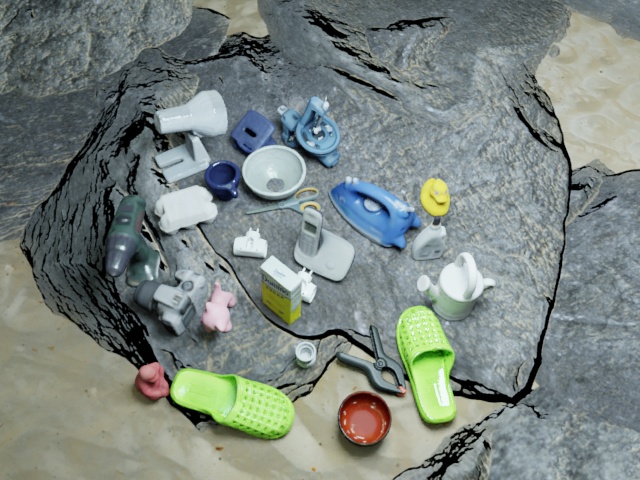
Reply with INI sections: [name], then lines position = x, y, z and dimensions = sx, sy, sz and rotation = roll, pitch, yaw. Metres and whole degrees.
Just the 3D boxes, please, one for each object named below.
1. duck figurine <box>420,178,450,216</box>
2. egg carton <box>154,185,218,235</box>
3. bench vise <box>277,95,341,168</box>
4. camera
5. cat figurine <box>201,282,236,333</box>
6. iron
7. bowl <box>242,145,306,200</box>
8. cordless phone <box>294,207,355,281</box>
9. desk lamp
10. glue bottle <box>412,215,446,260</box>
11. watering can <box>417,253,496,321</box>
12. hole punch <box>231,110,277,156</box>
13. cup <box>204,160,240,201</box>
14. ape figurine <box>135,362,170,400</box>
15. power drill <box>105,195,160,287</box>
[duck figurine]
position = 0.306, -0.125, 1.497
dimensions = 0.077, 0.086, 0.104
rotation = -8, 60, -6
[egg carton]
position = -0.342, -0.076, 1.460
dimensions = 0.150, 0.069, 0.107
rotation = -20, 62, -13
[bench vise]
position = -0.038, -0.305, 1.517
dimensions = 0.207, 0.220, 0.121
rotation = 21, 61, 11
[camera]
position = -0.350, 0.125, 1.322
dimensions = 0.136, 0.101, 0.143
rotation = 21, 61, 11
[cat figurine]
position = -0.234, 0.157, 1.295
dimensions = 0.067, 0.118, 0.128
rotation = 0, 59, -1
[iron]
position = 0.129, -0.094, 1.441
dimensions = 0.257, 0.141, 0.119
rotation = 31, 63, 16
[bowl]
position = -0.119, -0.166, 1.517
dimensions = 0.167, 0.075, 0.167
rotation = 1, 59, -1
[cordless phone]
position = 0.012, 0.005, 1.354
dimensions = 0.147, 0.185, 0.094
rotation = 23, 61, 12
[desk lamp]
position = -0.340, -0.276, 1.496
dimensions = 0.203, 0.213, 0.117
rotation = -27, 63, -16
[glue bottle]
position = 0.269, -0.009, 1.375
dimensions = 0.078, 0.173, 0.037
rotation = -4, 59, -4
[watering can]
position = 0.311, 0.103, 1.297
dimensions = 0.173, 0.194, 0.100
rotation = -22, 62, -14
[hole punch]
position = -0.183, -0.287, 1.578
dimensions = 0.108, 0.091, 0.101
rotation = 36, 65, 19
[cup]
position = -0.241, -0.136, 1.484
dimensions = 0.092, 0.095, 0.117
rotation = -30, 64, -18
[ape figurine]
position = -0.362, 0.296, 1.224
dimensions = 0.076, 0.092, 0.078
rotation = 10, 59, 5
[power drill]
position = -0.431, 0.023, 1.318
dimensions = 0.075, 0.208, 0.229
rotation = -2, 59, -2
